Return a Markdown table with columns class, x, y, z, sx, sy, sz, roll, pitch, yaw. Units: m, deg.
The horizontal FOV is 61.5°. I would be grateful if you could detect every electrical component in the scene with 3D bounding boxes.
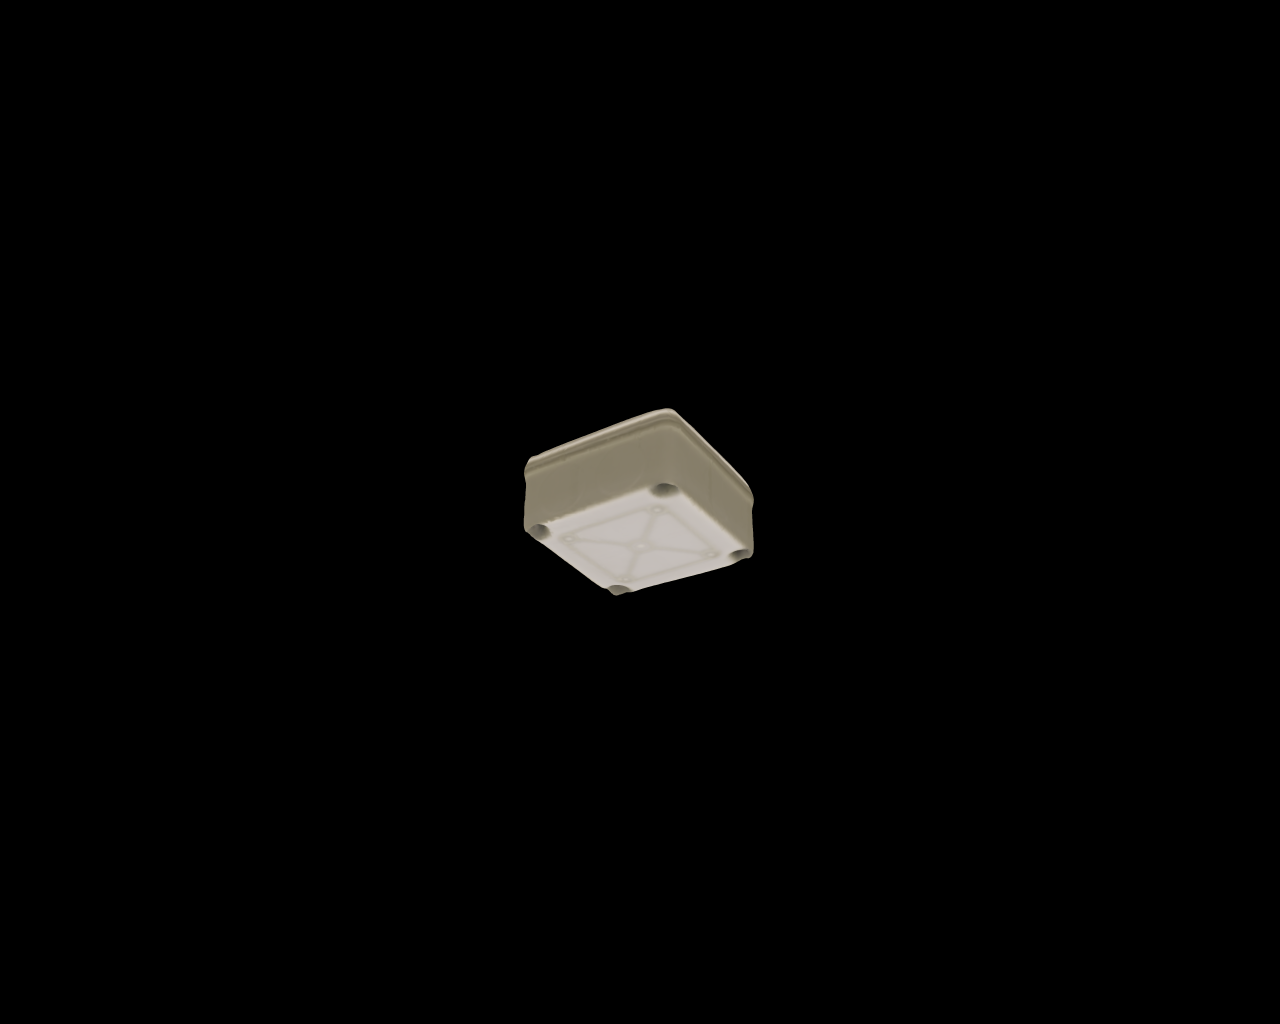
| class | x | y | z | sx | sy | sz | roll | pitch | yaw |
| --- | --- | --- | --- | --- | --- | --- | --- | --- | --- |
| electrical component | 0.001 | -0.003 | 0.650 | 0.108 | 0.056 | 0.108 | -18 | -35 | 27 |
